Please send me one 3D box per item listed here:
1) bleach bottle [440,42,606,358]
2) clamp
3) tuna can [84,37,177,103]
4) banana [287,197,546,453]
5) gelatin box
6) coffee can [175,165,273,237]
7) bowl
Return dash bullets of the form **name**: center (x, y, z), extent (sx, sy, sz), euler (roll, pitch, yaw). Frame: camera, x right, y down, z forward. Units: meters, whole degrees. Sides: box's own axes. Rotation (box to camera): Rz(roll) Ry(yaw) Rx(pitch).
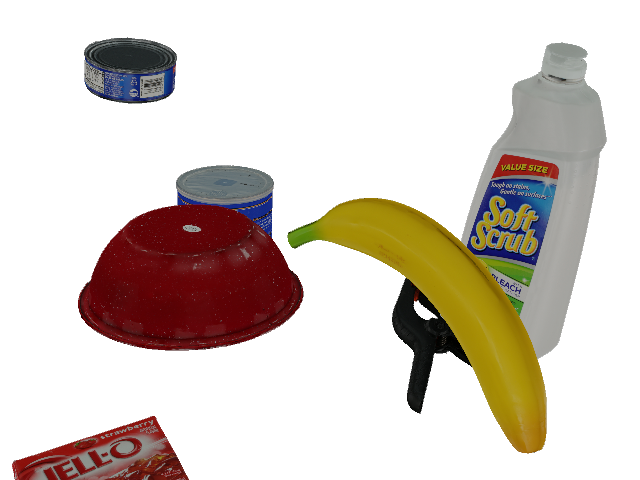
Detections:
- **bleach bottle**: center (0.158, -0.031, 0.820), extent (0.067, 0.251, 0.103), euler (-23, 42, -37)
- **clamp**: center (0.132, 0.102, 1.093), extent (0.120, 0.171, 0.039), euler (1, -44, -14)
- **tuna can**: center (-0.178, -0.160, 1.002), extent (0.086, 0.034, 0.086), euler (6, 30, -3)
- **banana**: center (0.070, 0.034, 0.623), extent (0.198, 0.070, 0.037), euler (42, 26, 21)
- **gelatin box**: center (-0.124, 0.141, 0.608), extent (0.089, 0.030, 0.073), euler (-15, 28, -19)
- **coffee can**: center (-0.102, 0.002, 1.146), extent (0.103, 0.140, 0.103), euler (1, 23, -1)
- **bowl**: center (-0.092, 0.016, 0.759), extent (0.162, 0.055, 0.162), euler (0, 24, 0)
